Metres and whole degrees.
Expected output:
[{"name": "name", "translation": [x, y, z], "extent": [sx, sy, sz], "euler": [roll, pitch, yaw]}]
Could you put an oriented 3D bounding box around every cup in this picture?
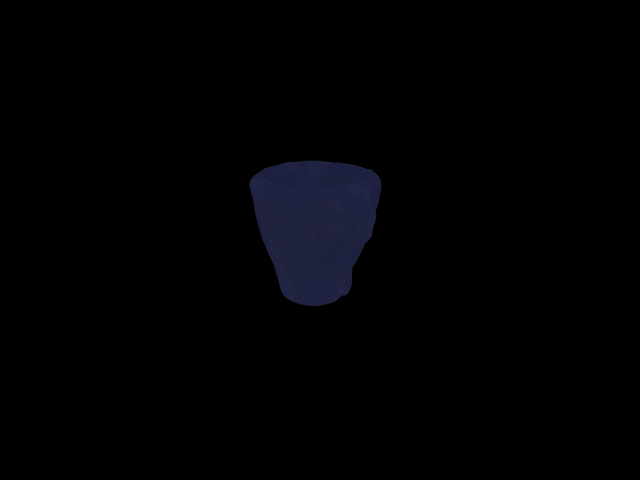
[{"name": "cup", "translation": [0.004, 0.001, 0.400], "extent": [0.092, 0.095, 0.117], "euler": [-10, 22, -26]}]
